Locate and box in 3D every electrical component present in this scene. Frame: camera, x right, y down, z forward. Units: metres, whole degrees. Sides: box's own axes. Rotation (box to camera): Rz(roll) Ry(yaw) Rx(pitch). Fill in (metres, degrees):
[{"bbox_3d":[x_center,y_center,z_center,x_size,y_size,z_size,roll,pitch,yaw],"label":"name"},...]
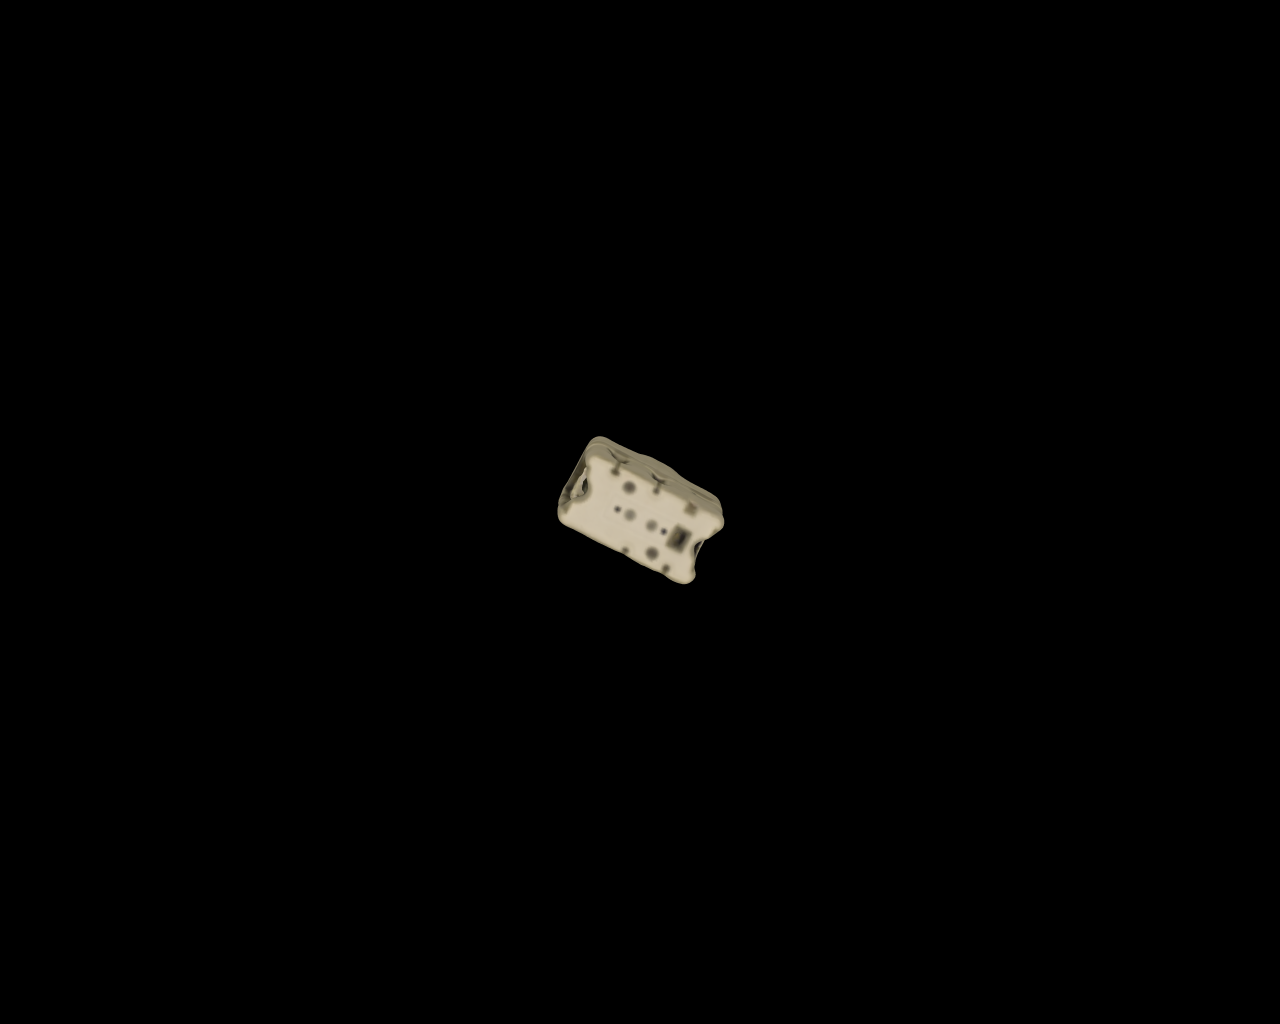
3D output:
[{"bbox_3d":[0.001,-0.003,0.650,0.089,0.050,0.056,27,14,-7],"label":"electrical component"}]
